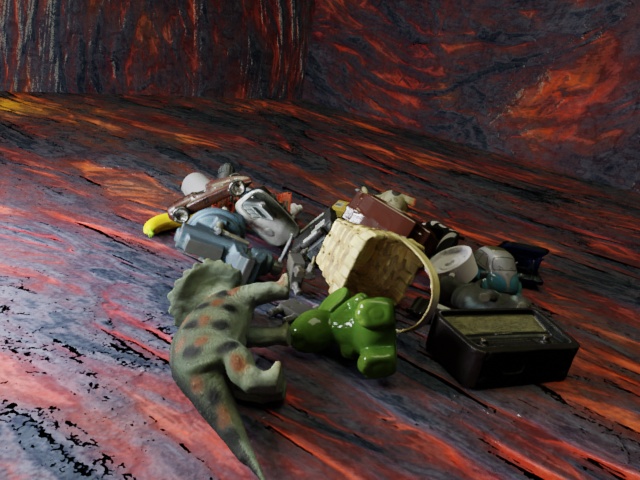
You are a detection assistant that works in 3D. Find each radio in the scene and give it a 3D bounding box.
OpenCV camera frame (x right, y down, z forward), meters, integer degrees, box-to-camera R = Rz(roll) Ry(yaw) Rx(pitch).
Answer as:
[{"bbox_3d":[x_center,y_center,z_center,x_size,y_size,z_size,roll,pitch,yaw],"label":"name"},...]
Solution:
[{"bbox_3d":[0.310,0.177,0.911,0.229,0.073,0.131,1,23,-22],"label":"radio"}]

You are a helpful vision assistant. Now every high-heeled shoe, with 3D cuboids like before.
[{"bbox_3d":[0.275,0.004,1.344,0.145,0.086,0.249,13,18,24],"label":"high-heeled shoe"}]

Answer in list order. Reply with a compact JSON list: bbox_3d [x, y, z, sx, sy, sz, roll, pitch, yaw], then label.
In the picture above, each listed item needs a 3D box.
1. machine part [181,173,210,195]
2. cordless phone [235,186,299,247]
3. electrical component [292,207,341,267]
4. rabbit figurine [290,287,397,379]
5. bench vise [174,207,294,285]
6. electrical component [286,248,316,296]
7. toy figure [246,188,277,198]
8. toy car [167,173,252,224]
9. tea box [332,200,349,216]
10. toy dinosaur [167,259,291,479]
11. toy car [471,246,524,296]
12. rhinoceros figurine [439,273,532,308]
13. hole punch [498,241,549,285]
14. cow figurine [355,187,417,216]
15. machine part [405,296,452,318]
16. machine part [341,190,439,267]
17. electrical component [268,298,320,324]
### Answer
[{"bbox_3d":[-0.297,-0.115,1.388,0.079,0.079,0.243,-4,26,-32],"label":"machine part"},{"bbox_3d":[-0.100,-0.047,1.159,0.146,0.089,0.184,47,-8,-18],"label":"cordless phone"},{"bbox_3d":[-0.002,-0.004,1.177,0.058,0.115,0.134,46,16,-14],"label":"electrical component"},{"bbox_3d":[0.035,0.132,0.858,0.170,0.121,0.159,-3,18,8],"label":"rabbit figurine"},{"bbox_3d":[-0.179,-0.004,1.105,0.224,0.128,0.241,9,25,-10],"label":"bench vise"},{"bbox_3d":[-0.039,0.057,1.055,0.045,0.078,0.102,2,16,-15],"label":"electrical component"},{"bbox_3d":[-0.180,-0.110,1.458,0.154,0.057,0.064,6,38,-14],"label":"toy figure"},{"bbox_3d":[-0.247,-0.100,1.197,0.202,0.053,0.089,-26,19,0],"label":"toy car"},{"bbox_3d":[0.112,-0.045,1.402,0.170,0.068,0.098,16,22,14],"label":"tea box"},{"bbox_3d":[-0.139,0.148,0.744,0.192,0.131,0.405,-2,25,3],"label":"toy dinosaur"},{"bbox_3d":[0.387,0.065,1.196,0.109,0.102,0.162,6,23,-13],"label":"toy car"},{"bbox_3d":[0.325,0.119,1.070,0.190,0.073,0.112,15,23,13],"label":"rhinoceros figurine"},{"bbox_3d":[0.478,0.061,1.297,0.142,0.092,0.115,9,-8,6],"label":"hole punch"},{"bbox_3d":[0.167,-0.097,1.505,0.127,0.085,0.195,24,-8,-20],"label":"cow figurine"},{"bbox_3d":[0.239,0.143,1.021,0.139,0.039,0.084,18,17,24],"label":"machine part"},{"bbox_3d":[0.163,-0.025,1.221,0.202,0.087,0.201,35,4,22],"label":"machine part"},{"bbox_3d":[-0.043,0.127,0.956,0.063,0.021,0.094,26,26,37],"label":"electrical component"}]
